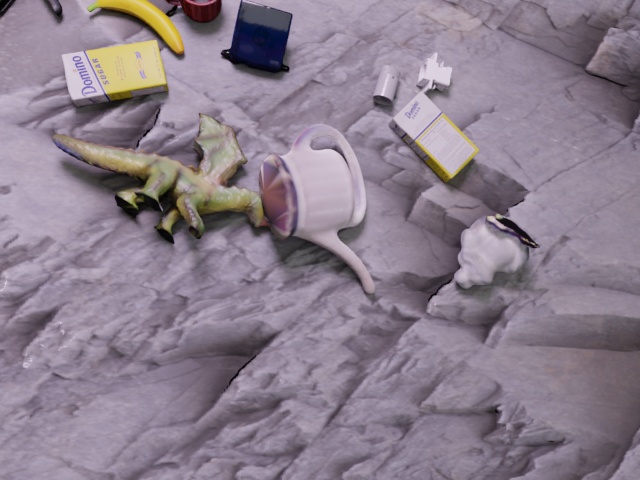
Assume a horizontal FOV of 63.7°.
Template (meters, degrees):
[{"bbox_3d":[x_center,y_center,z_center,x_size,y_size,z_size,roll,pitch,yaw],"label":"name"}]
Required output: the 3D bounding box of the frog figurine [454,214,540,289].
[{"bbox_3d":[0.346,0.031,1.056,0.137,0.125,0.157,24,116,-15],"label":"frog figurine"}]

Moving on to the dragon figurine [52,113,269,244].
[{"bbox_3d":[-0.258,-0.140,0.974,0.409,0.120,0.247,39,61,-5],"label":"dragon figurine"}]

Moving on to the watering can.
[{"bbox_3d":[0.003,-0.049,0.979,0.225,0.103,0.348,-10,88,-33],"label":"watering can"}]
